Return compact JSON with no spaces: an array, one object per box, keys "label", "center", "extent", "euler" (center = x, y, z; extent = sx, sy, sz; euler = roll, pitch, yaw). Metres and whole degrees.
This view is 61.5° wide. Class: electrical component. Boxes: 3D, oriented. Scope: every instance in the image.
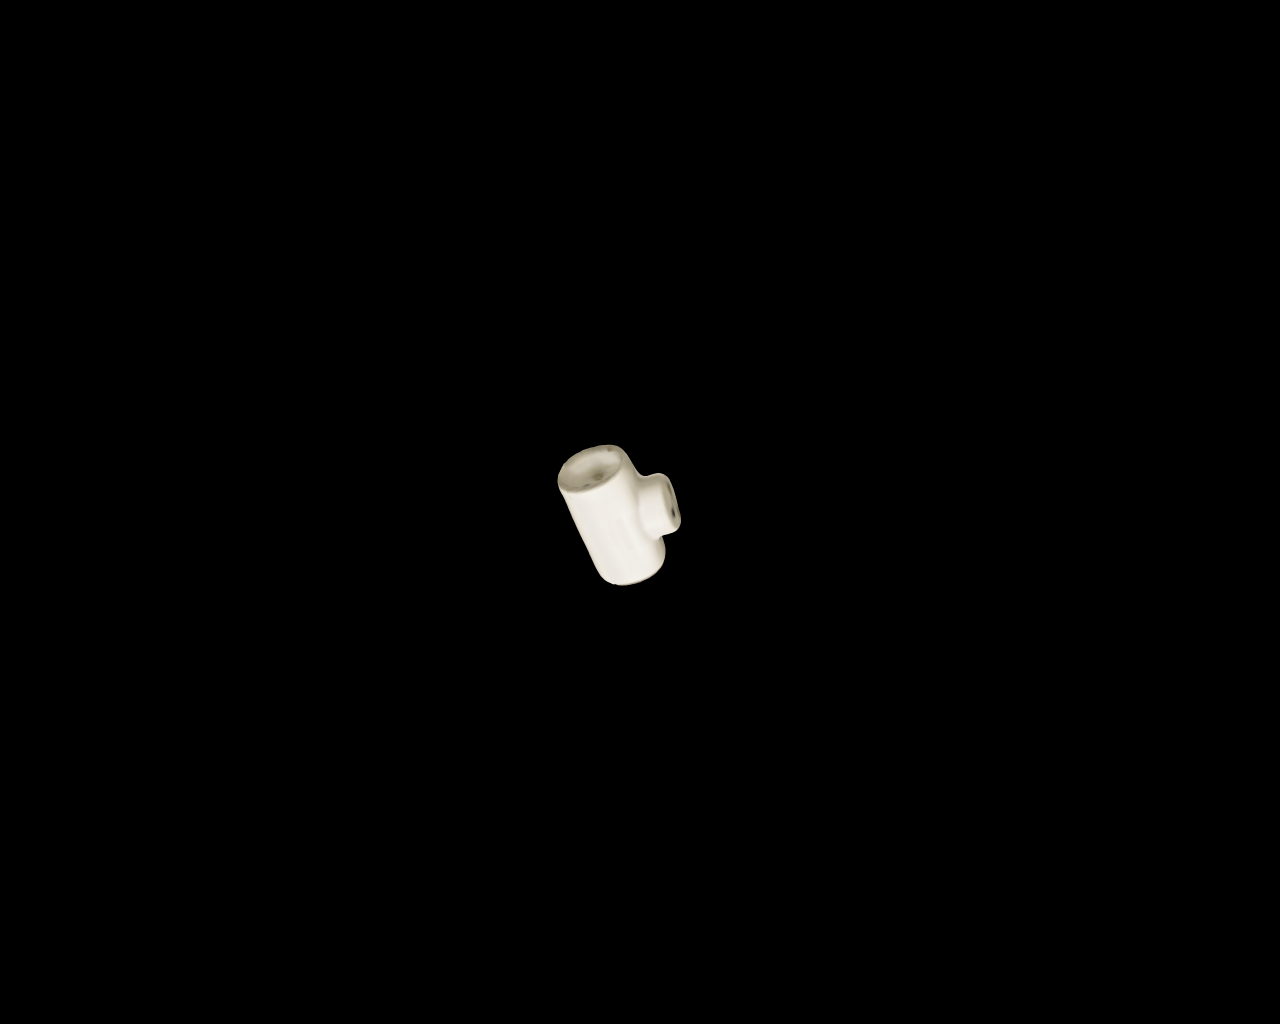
[{"label":"electrical component","center":[0.001,-0.003,0.650],"extent":[0.079,0.077,0.043],"euler":[-15,36,11]}]
